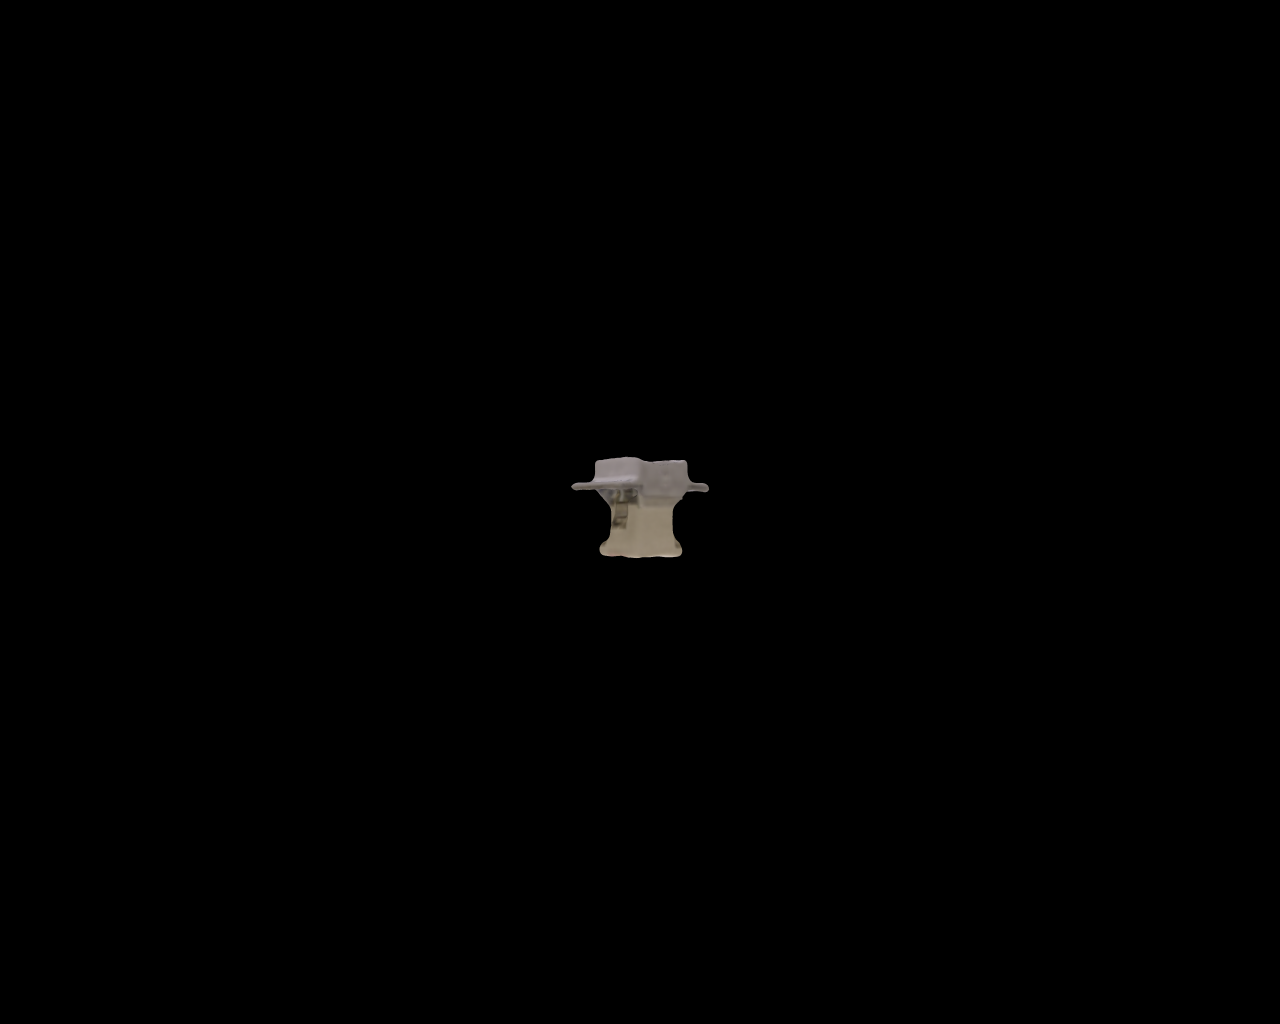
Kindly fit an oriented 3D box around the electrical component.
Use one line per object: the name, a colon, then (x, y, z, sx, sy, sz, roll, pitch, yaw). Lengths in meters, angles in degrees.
electrical component: (0.001, -0.003, 0.650, 0.081, 0.063, 0.042, 0, 0, -44)
